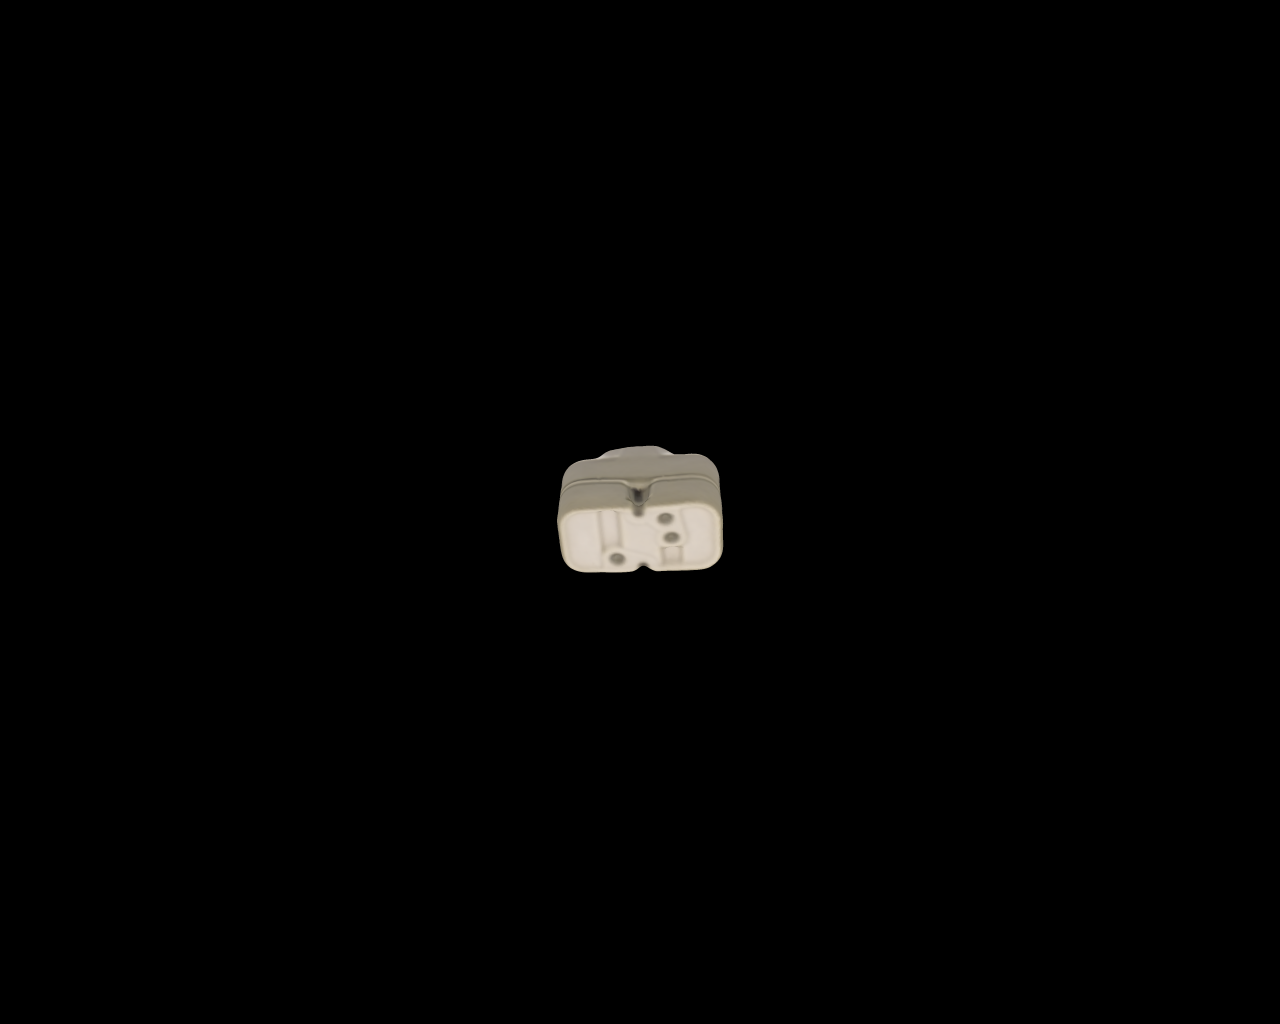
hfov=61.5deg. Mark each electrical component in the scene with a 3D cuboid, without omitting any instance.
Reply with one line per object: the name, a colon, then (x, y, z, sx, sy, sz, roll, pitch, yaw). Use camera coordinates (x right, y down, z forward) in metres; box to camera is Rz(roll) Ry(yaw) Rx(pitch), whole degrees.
electrical component: (0.001, -0.003, 0.650, 0.095, 0.053, 0.059, -2, 40, 2)
